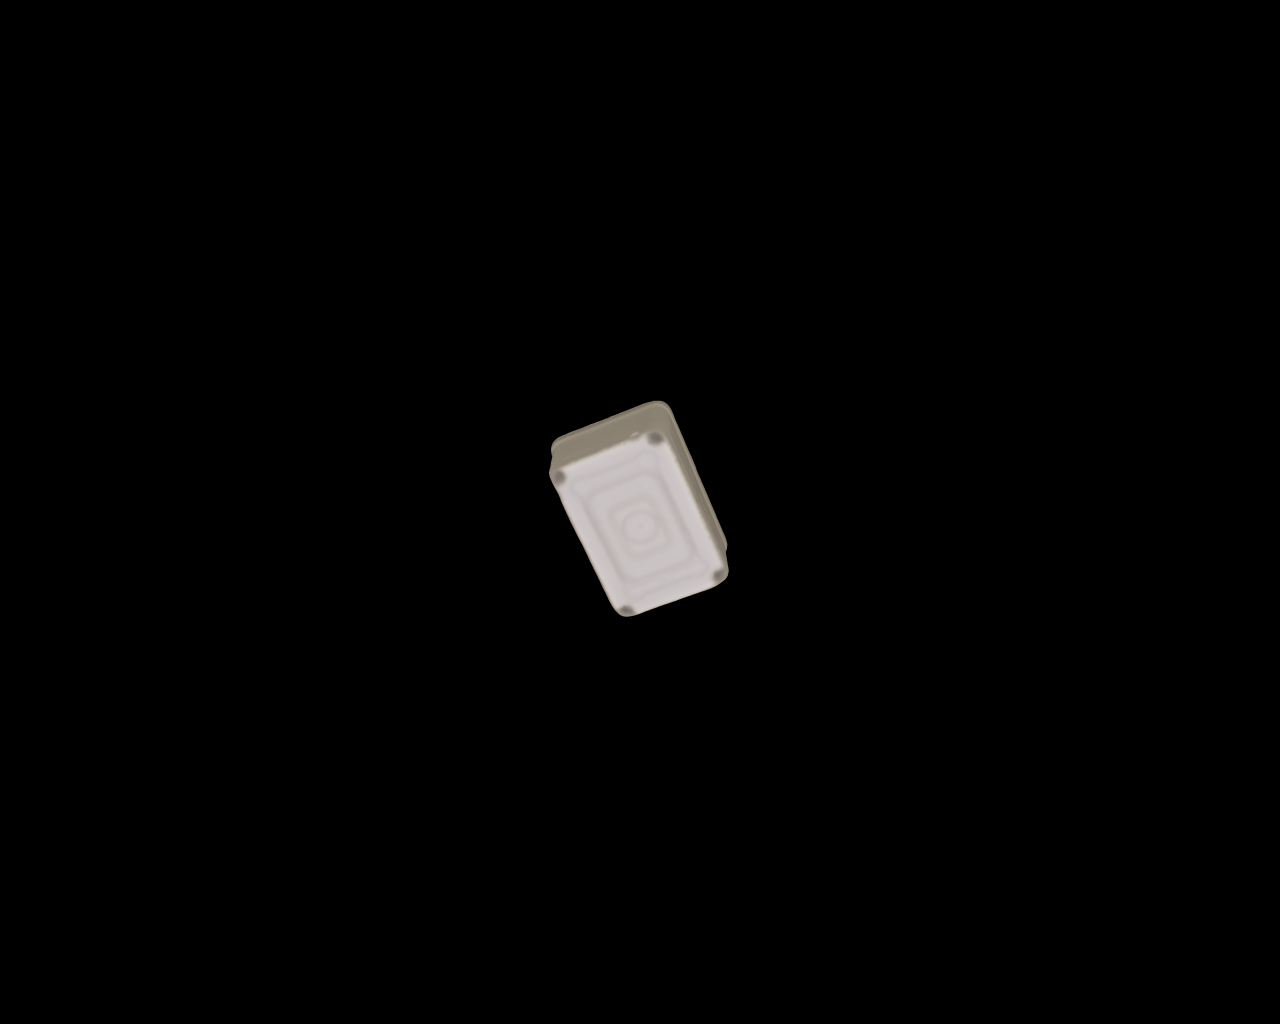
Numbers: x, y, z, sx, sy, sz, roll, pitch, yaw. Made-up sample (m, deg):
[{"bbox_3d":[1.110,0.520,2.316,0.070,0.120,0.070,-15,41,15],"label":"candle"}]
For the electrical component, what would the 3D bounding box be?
[{"bbox_3d":[0.001,-0.003,0.650,0.078,0.113,0.057,-20,24,9],"label":"electrical component"}]
